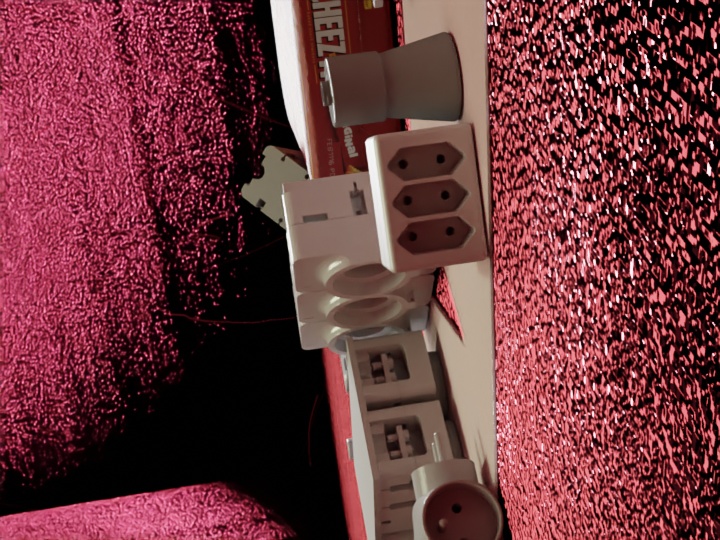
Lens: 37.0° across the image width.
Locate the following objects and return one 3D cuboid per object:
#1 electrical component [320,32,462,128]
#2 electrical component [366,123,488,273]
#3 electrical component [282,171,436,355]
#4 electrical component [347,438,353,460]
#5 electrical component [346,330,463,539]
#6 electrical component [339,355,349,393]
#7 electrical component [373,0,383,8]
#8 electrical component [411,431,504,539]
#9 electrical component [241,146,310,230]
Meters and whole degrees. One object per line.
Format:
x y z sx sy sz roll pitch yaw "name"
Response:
0.014 -0.091 0.530 0.044 0.065 0.044 172 90 -85 "electrical component"
0.030 -0.037 0.540 0.077 0.047 0.065 -137 38 -83 "electrical component"
0.000 0.000 0.713 0.150 0.089 0.061 91 169 -65 "electrical component"
0.021 0.145 0.896 0.048 0.062 0.048 172 90 -86 "electrical component"
0.031 0.137 0.761 0.186 0.060 0.105 88 172 -53 "electrical component"
0.003 0.069 1.063 0.099 0.048 0.099 95 167 -68 "electrical component"
-0.005 -0.188 0.600 0.081 0.064 0.042 90 170 -60 "electrical component"
0.051 0.131 0.605 0.077 0.044 0.079 91 170 -64 "electrical component"
-0.041 -0.057 0.883 0.050 0.089 0.056 -58 -20 14 "electrical component"
